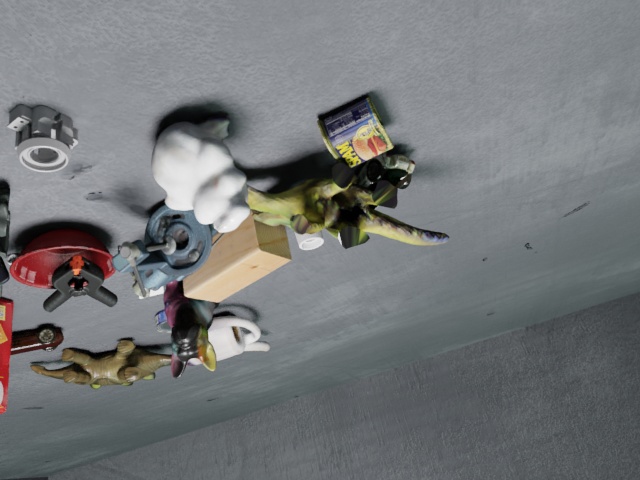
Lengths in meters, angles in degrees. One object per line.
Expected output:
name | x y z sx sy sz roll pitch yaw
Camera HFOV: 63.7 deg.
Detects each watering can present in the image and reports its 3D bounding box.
watering can | -0.264 0.281 1.405 0.224 0.106 0.341 -15 153 2

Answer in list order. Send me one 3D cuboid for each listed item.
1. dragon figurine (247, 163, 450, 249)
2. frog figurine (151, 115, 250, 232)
dragon figurine | 0.003 -0.044 0.878 0.407 0.123 0.242 19 170 -34
frog figurine | -0.160 -0.077 0.689 0.122 0.163 0.135 16 140 -43
